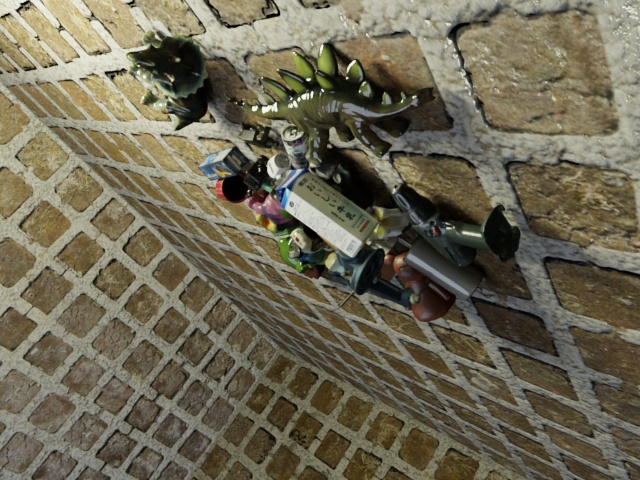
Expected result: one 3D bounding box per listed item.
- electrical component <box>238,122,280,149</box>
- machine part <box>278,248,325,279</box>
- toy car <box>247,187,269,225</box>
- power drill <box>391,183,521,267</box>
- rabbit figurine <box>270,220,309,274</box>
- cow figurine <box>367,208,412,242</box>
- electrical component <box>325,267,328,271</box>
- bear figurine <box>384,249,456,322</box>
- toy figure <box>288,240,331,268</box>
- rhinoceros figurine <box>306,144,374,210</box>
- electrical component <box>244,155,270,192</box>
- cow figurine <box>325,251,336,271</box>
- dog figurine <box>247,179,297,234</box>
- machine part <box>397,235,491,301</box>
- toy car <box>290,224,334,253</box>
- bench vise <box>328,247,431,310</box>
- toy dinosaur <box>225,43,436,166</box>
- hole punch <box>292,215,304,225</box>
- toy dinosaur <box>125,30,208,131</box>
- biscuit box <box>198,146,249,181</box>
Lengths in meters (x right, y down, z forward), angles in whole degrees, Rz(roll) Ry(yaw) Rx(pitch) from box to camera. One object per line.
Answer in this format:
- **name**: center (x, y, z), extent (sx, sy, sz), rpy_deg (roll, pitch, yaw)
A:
- **electrical component**: center (-0.150, -0.251, 1.285), extent (0.078, 0.045, 0.102), rpy_deg (15, 180, -39)
- **machine part**: center (-0.058, 0.059, 1.814), extent (0.179, 0.056, 0.179), rpy_deg (31, 159, 13)
- **toy car**: center (-0.161, -0.094, 1.641), extent (0.089, 0.053, 0.202), rpy_deg (18, 151, 19)
- **power drill**: center (0.262, -0.027, 1.036), extent (0.231, 0.086, 0.207), rpy_deg (45, 155, -28)
- **rabbit figurine**: center (-0.061, -0.012, 1.619), extent (0.159, 0.121, 0.170), rpy_deg (39, 144, 14)
- **cow figurine**: center (0.144, -0.034, 1.229), extent (0.167, 0.098, 0.068), rpy_deg (164, 100, -69)
- **electrical component**: center (0.042, 0.064, 1.638), extent (0.021, 0.063, 0.094), rpy_deg (38, 160, -1)
- **bear figurine**: center (0.246, 0.100, 1.336), extent (0.195, 0.120, 0.132), rpy_deg (64, -158, -2)
- **toy figure**: center (-0.002, 0.037, 1.530), extent (0.180, 0.082, 0.089), rpy_deg (7, -157, -44)
- **rhinoceros figurine**: center (0.038, -0.131, 1.188), extent (0.190, 0.073, 0.112), rpy_deg (45, 161, -22)
- **electrical component**: center (-0.167, -0.171, 1.444), extent (0.048, 0.075, 0.119), rpy_deg (37, 157, 0)
- **cow figurine**: center (0.102, 0.085, 1.508), extent (0.195, 0.085, 0.127), rpy_deg (21, 163, -30)
- **dog figurine**: center (-0.083, -0.083, 1.453), extent (0.219, 0.108, 0.191), rpy_deg (16, 148, 41)
- **machine part**: center (0.277, 0.061, 1.214), extent (0.243, 0.079, 0.079), rpy_deg (33, 160, 7)
- **toy car**: center (-0.003, -0.004, 1.443), extent (0.074, 0.056, 0.201), rpy_deg (49, -156, 21)
- **bench vise**: center (0.125, 0.096, 1.258), extent (0.241, 0.129, 0.223), rpy_deg (28, 148, 24)
- **toy dinosaur**: center (-0.003, -0.242, 0.972), extent (0.472, 0.105, 0.198), rpy_deg (2, 134, 44)
- **hole punch**: center (-0.031, -0.113, 1.295), extent (0.092, 0.116, 0.142), rpy_deg (43, 161, 6)
- **toy dinosaur**: center (-0.330, -0.348, 1.269), extent (0.192, 0.131, 0.404), rpy_deg (32, 166, 15)
- **biscuit box**: center (-0.284, -0.218, 1.556), extent (0.062, 0.059, 0.203), rpy_deg (45, 159, -24)
